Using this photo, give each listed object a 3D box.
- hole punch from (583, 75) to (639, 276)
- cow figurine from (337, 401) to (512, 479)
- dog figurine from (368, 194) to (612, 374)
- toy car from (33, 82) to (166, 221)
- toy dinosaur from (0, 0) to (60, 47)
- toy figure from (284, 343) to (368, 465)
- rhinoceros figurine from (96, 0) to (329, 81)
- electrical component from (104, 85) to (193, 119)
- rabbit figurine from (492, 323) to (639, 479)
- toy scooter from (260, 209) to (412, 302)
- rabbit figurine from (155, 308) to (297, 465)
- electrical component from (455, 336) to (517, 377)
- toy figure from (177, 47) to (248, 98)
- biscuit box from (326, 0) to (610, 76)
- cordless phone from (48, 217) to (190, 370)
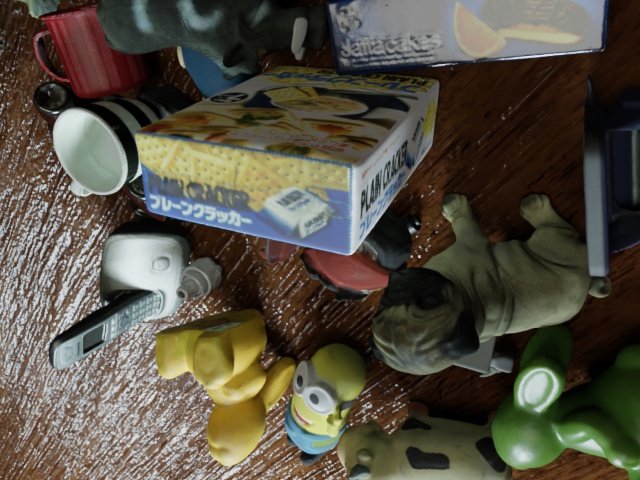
[{"bbox_3d":[0.234,-0.045,0.381,0.092,0.116,0.142,-7,116,25],"label":"hole punch"},{"bbox_3d":[0.111,0.246,0.598,0.195,0.127,0.085,-1,113,25],"label":"cow figurine"},{"bbox_3d":[0.144,0.052,0.435,0.173,0.190,0.121,2,117,24],"label":"dog figurine"},{"bbox_3d":[-0.248,-0.102,0.624,0.202,0.053,0.089,42,157,-1],"label":"toy car"},{"bbox_3d":[-0.392,-0.345,0.540,0.192,0.131,0.404,12,115,20],"label":"toy dinosaur"},{"bbox_3d":[0.003,0.199,0.658,0.082,0.089,0.180,25,133,17],"label":"toy figure"},{"bbox_3d":[-0.087,-0.190,0.443,0.190,0.073,0.112,0,101,-4],"label":"rhinoceros figurine"},{"bbox_3d":[-0.173,-0.125,0.586,0.119,0.048,0.074,27,125,12],"label":"electrical component"},{"bbox_3d":[0.235,0.165,0.493,0.170,0.121,0.159,-20,100,30],"label":"rabbit figurine"},{"bbox_3d":[-0.001,-0.002,0.541,0.184,0.075,0.135,44,125,18],"label":"toy scooter"},{"bbox_3d":[-0.109,0.177,0.654,0.122,0.162,0.173,-9,90,29],"label":"rabbit figurine"},{"bbox_3d":[0.150,0.102,0.553,0.102,0.045,0.078,6,91,21],"label":"electrical component"},{"bbox_3d":[-0.114,-0.211,0.502,0.058,0.064,0.154,15,126,64],"label":"toy figure"},{"bbox_3d":[0.108,-0.168,0.411,0.203,0.059,0.062,3,118,26],"label":"biscuit box"},{"bbox_3d":[-0.247,0.061,0.642,0.089,0.184,0.146,30,126,15],"label":"cordless phone"}]
